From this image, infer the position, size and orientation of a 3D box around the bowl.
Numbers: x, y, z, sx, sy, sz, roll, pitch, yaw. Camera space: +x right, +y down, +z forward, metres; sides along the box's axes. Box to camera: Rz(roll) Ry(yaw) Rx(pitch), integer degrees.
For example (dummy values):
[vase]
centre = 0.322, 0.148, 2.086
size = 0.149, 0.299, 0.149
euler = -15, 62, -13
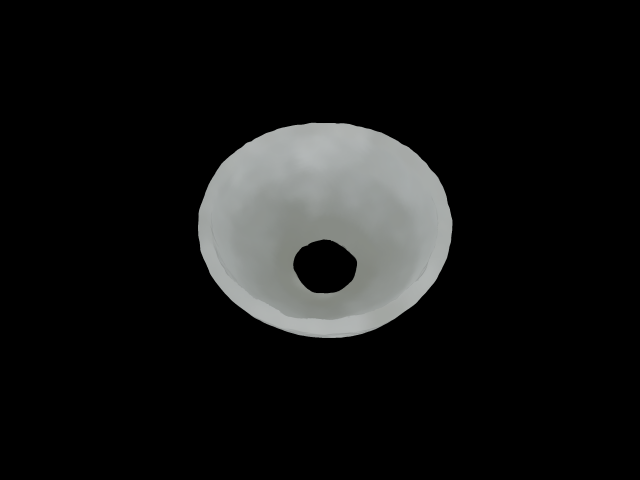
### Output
[bowl]
centre = 0.004, 0.001, 0.400
size = 0.167, 0.075, 0.167
euler = 0, 57, 0
